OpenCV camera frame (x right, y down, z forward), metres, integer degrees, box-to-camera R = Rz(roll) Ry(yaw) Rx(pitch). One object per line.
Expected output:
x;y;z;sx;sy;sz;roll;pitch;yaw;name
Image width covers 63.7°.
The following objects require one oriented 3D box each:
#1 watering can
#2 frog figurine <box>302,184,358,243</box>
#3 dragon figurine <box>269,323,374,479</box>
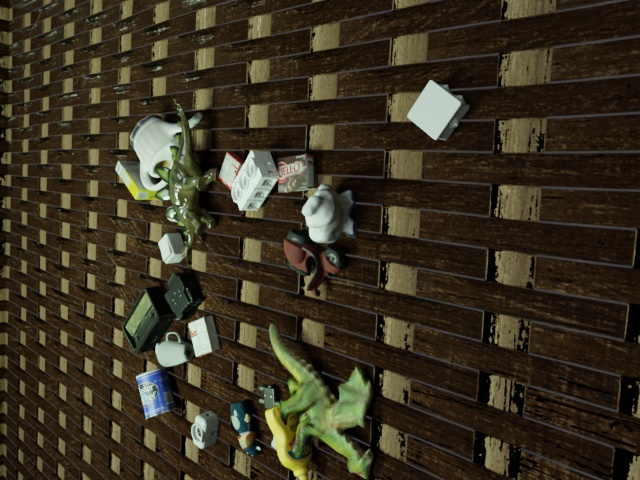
-0.502;-0.323;1.665;0.342;0.104;0.227;-51;63;25;watering can
0.004;-0.059;1.182;0.124;0.160;0.136;23;107;40;frog figurine
0.020;0.370;1.238;0.241;0.122;0.414;-23;77;22;dragon figurine
